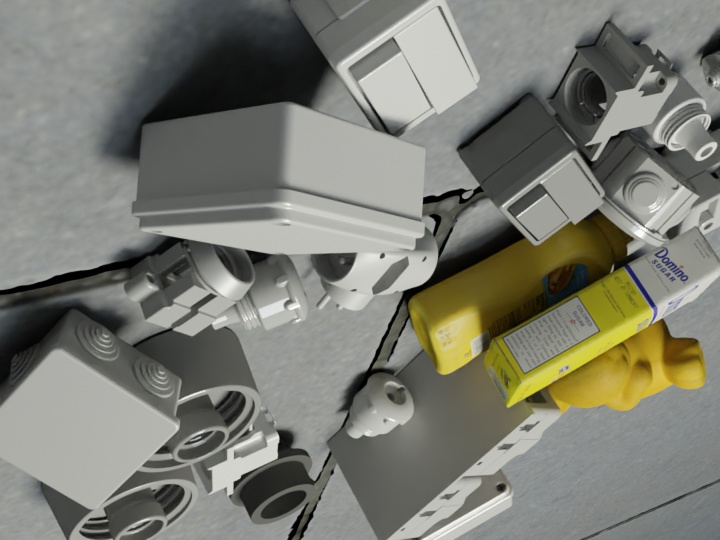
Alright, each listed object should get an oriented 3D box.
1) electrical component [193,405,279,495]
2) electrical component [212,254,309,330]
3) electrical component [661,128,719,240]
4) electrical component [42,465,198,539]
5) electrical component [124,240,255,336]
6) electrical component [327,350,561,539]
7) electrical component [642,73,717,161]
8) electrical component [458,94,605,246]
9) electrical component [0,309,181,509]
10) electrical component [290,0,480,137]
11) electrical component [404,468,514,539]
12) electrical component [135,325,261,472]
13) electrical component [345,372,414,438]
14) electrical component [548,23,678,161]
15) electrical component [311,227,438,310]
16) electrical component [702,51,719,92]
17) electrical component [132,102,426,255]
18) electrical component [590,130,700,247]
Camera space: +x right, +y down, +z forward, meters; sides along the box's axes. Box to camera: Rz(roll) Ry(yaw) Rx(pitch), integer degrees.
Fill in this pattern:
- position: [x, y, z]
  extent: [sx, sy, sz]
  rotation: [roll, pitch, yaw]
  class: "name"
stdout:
- position: [-0.097, 0.134, 0.829]
  extent: [0.064, 0.042, 0.081]
  rotation: [-21, 150, -21]
  class: "electrical component"
- position: [-0.066, 0.018, 0.680]
  extent: [0.062, 0.048, 0.048]
  rotation: [-22, 150, -4]
  class: "electrical component"
- position: [0.269, -0.070, 0.840]
  extent: [0.095, 0.059, 0.053]
  rotation: [-27, 150, -7]
  class: "electrical component"
- position: [-0.171, 0.167, 0.791]
  extent: [0.108, 0.060, 0.108]
  rotation: [-23, 150, -14]
  class: "electrical component"
- position: [-0.096, 0.005, 0.631]
  extent: [0.055, 0.048, 0.066]
  rotation: [-33, 151, 18]
  class: "electrical component"
- position: [0.071, 0.137, 0.925]
  extent: [0.060, 0.105, 0.186]
  rotation: [10, 131, -50]
  class: "electrical component"
- position: [0.220, -0.103, 0.741]
  extent: [0.043, 0.062, 0.043]
  rotation: [-23, 150, -14]
  class: "electrical component"
- position: [0.119, -0.059, 0.715]
  extent: [0.062, 0.061, 0.096]
  rotation: [-38, 150, 11]
  class: "electrical component"
- position: [-0.166, 0.082, 0.643]
  extent: [0.100, 0.048, 0.100]
  rotation: [37, 113, -22]
  class: "electrical component"
- position: [0.014, -0.115, 0.532]
  extent: [0.062, 0.061, 0.096]
  rotation: [-34, 151, 5]
  class: "electrical component"
- position: [0.072, 0.195, 1.012]
  extent: [0.109, 0.108, 0.056]
  rotation: [-29, 153, -5]
  class: "electrical component"
- position: [-0.119, 0.094, 0.728]
  extent: [0.108, 0.060, 0.108]
  rotation: [-23, 150, -14]
  class: "electrical component"
- position: [0.012, 0.119, 0.907]
  extent: [0.048, 0.048, 0.062]
  rotation: [1, 144, -44]
  class: "electrical component"
- position: [0.165, -0.116, 0.693]
  extent: [0.064, 0.042, 0.081]
  rotation: [-17, 149, -31]
  class: "electrical component"
- position: [0.000, 0.000, 0.713]
  extent: [0.077, 0.043, 0.079]
  rotation: [3, 136, -45]
  class: "electrical component"
- position: [0.276, -0.146, 0.746]
  extent: [0.081, 0.043, 0.043]
  rotation: [-25, 150, -12]
  class: "electrical component"
- position: [-0.040, -0.043, 0.546]
  extent: [0.109, 0.056, 0.109]
  rotation: [-1, 173, 40]
  class: "electrical component"
- position: [0.200, -0.059, 0.774]
  extent: [0.080, 0.080, 0.051]
  rotation: [13, 123, -51]
  class: "electrical component"
